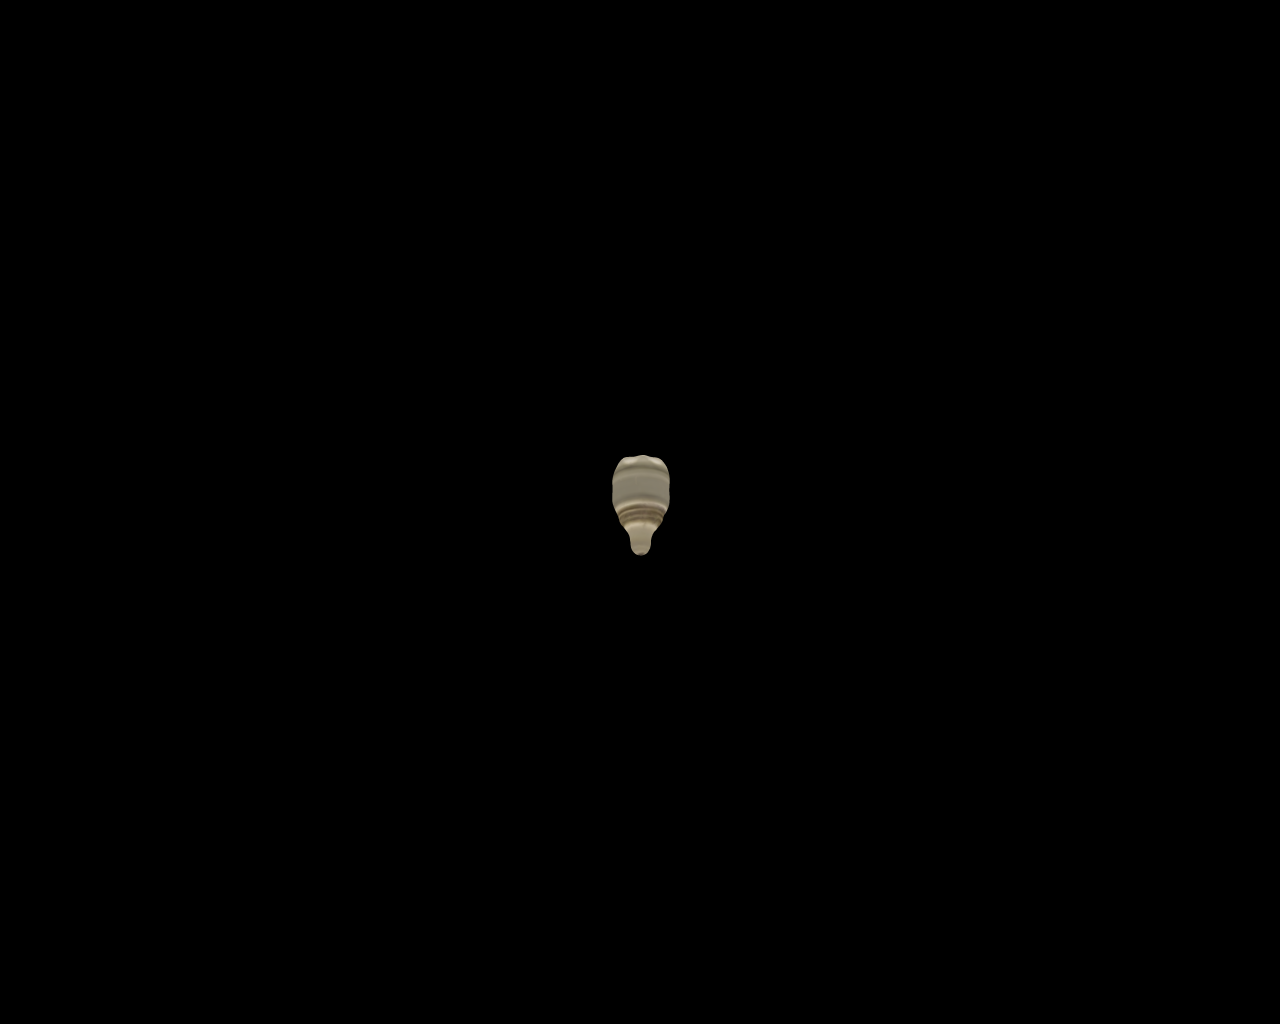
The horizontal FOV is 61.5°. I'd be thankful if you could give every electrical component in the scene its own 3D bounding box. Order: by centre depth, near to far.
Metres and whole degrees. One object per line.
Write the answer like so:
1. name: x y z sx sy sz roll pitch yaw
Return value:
1. electrical component: 0.001 -0.003 0.650 0.035 0.061 0.035 0 -22 0
